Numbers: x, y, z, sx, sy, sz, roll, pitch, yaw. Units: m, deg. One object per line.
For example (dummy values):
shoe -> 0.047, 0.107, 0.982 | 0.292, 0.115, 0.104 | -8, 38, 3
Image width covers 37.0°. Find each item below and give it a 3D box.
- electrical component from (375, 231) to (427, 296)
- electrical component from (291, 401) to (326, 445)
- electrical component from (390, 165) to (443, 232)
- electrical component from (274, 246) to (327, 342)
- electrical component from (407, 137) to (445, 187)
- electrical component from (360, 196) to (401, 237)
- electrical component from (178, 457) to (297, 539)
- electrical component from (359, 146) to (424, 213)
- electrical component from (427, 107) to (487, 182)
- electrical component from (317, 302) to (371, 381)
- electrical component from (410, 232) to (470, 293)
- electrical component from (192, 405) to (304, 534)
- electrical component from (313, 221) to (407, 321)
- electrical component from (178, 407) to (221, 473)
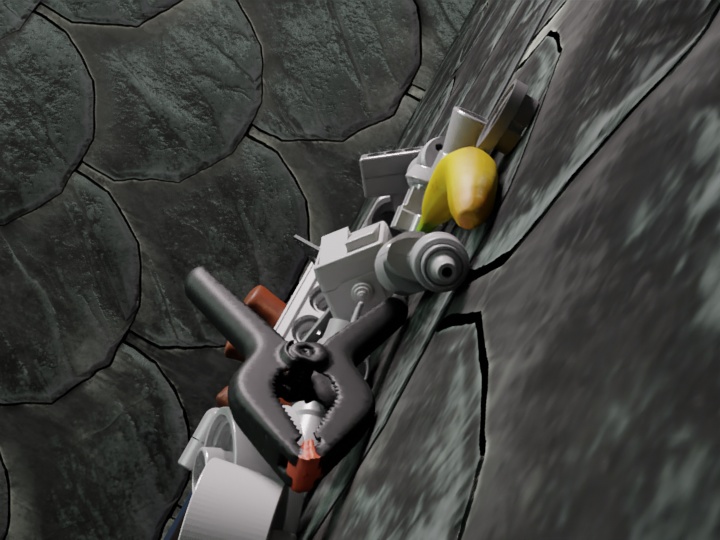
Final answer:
electrical component -> 0.036, -0.005, 0.753 | 0.043, 0.043, 0.081 | -61, 3, -6
electrical component -> -0.039, 0.126, 0.804 | 0.040, 0.040, 0.046 | -58, 10, 37
electrical component -> 0.054, -0.055, 0.901 | 0.066, 0.048, 0.055 | -165, 97, -86
electrical component -> -0.034, 0.043, 1.184 | 0.121, 0.079, 0.063 | -62, -19, -21
electrical component -> 0.070, -0.090, 0.956 | 0.045, 0.045, 0.055 | -62, 4, -18
electrical component -> 0.031, -0.043, 1.086 | 0.089, 0.050, 0.056 | -61, 3, -7
electrical component -> -0.072, 0.172, 0.646 | 0.108, 0.060, 0.108 | 12, -90, -86
electrical component -> 0.046, -0.076, 1.020 | 0.047, 0.083, 0.075 | -79, -19, -79
electrical component -> 0.081, -0.091, 0.851 | 0.044, 0.044, 0.065 | -74, 9, -75
electrical component -> -0.013, 0.062, 0.821 | 0.077, 0.043, 0.079 | 117, 173, -76
electrical component -> 0.049, -0.003, 0.639 | 0.035, 0.035, 0.061 | -60, 6, 7
electrical component -> -0.084, 0.147, 0.758 | 0.108, 0.060, 0.108 | -172, 90, -69
electrical component -> 0.000, 0.000, 0.881 | 0.062, 0.061, 0.096 | -21, 13, 8
electrical component -> -0.092, 0.153, 0.873 | 0.059, 0.095, 0.054 | -61, 4, -12
